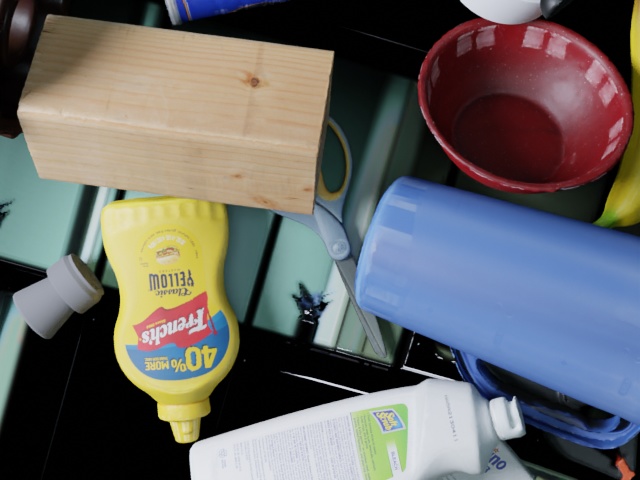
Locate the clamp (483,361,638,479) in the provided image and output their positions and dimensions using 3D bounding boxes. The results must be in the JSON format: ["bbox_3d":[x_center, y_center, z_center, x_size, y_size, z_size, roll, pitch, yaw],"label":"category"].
[{"bbox_3d":[0.208,0.111,0.855,0.120,0.039,0.171,-40,95,10],"label":"clamp"}]

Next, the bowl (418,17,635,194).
[{"bbox_3d":[0.149,-0.091,0.802,0.162,0.055,0.162,3,60,-5],"label":"bowl"}]

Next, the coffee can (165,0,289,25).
[{"bbox_3d":[-0.050,-0.221,0.776,0.140,0.103,0.103,-12,96,-2],"label":"coffee can"}]

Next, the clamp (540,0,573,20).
[{"bbox_3d":[0.239,-0.226,0.780,0.164,0.036,0.210,9,70,-12],"label":"clamp"}]

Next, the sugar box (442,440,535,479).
[{"bbox_3d":[0.073,0.209,0.848,0.176,0.048,0.093,-40,88,3],"label":"sugar box"}]

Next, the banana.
[{"bbox_3d":[0.251,-0.094,0.826,0.037,0.069,0.198,9,89,34],"label":"banana"}]

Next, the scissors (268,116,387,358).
[{"bbox_3d":[-0.006,0.001,0.845,0.096,0.016,0.202,-7,96,0],"label":"scissors"}]

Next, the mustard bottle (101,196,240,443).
[{"bbox_3d":[-0.112,0.062,0.825,0.096,0.058,0.191,-6,96,-8],"label":"mustard bottle"}]

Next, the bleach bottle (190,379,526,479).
[{"bbox_3d":[0.031,0.170,0.802,0.251,0.068,0.102,-16,72,13],"label":"bleach bottle"}]

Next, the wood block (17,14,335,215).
[{"bbox_3d":[-0.099,-0.090,0.771,0.206,0.090,0.091,8,61,2],"label":"wood block"}]

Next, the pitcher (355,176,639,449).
[{"bbox_3d":[0.151,0.047,0.785,0.243,0.145,0.149,19,75,12],"label":"pitcher"}]
